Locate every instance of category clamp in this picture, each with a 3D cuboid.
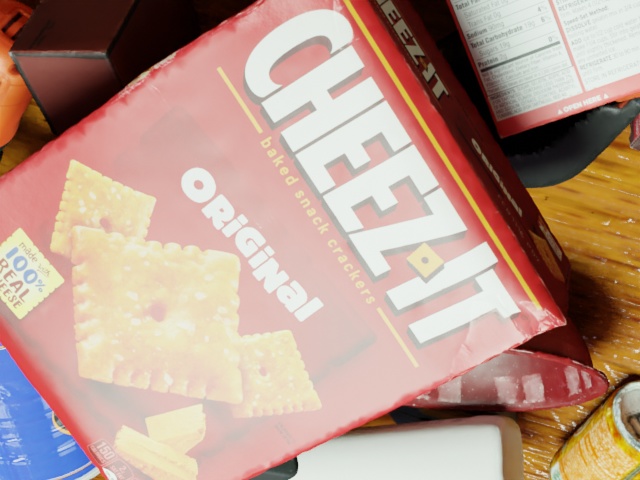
[{"bbox_3d":[0.065,-0.048,0.518,0.210,0.036,0.164,-7,138,35],"label":"clamp"}]

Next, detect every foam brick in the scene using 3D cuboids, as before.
[{"bbox_3d":[-0.098,-0.093,0.496,0.053,0.078,0.051,4,142,21],"label":"foam brick"}]

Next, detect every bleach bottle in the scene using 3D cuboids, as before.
[{"bbox_3d":[0.003,0.153,0.707,0.251,0.068,0.102,-5,166,18],"label":"bleach bottle"}]

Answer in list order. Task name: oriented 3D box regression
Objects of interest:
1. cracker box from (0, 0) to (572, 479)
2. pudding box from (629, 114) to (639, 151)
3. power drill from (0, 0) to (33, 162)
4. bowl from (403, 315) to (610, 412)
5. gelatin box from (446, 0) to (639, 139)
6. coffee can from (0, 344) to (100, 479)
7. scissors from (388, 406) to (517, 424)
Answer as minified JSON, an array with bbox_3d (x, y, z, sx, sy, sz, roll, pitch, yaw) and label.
[{"bbox_3d":[-0.031,0.005,0.440,0.214,0.072,0.164,-30,101,22],"label":"cracker box"},{"bbox_3d":[0.203,-0.057,0.448,0.113,0.039,0.090,22,143,-5],"label":"pudding box"},{"bbox_3d":[-0.240,-0.096,0.542,0.187,0.057,0.185,37,133,-13],"label":"power drill"},{"bbox_3d":[0.080,0.056,0.606,0.162,0.055,0.162,4,160,1],"label":"bowl"},{"bbox_3d":[0.091,-0.094,0.420,0.073,0.030,0.089,-18,103,25],"label":"gelatin box"},{"bbox_3d":[-0.162,0.058,0.578,0.103,0.102,0.140,10,136,11],"label":"coffee can"},{"bbox_3d":[0.037,0.114,0.754,0.202,0.016,0.096,12,143,8],"label":"scissors"}]
